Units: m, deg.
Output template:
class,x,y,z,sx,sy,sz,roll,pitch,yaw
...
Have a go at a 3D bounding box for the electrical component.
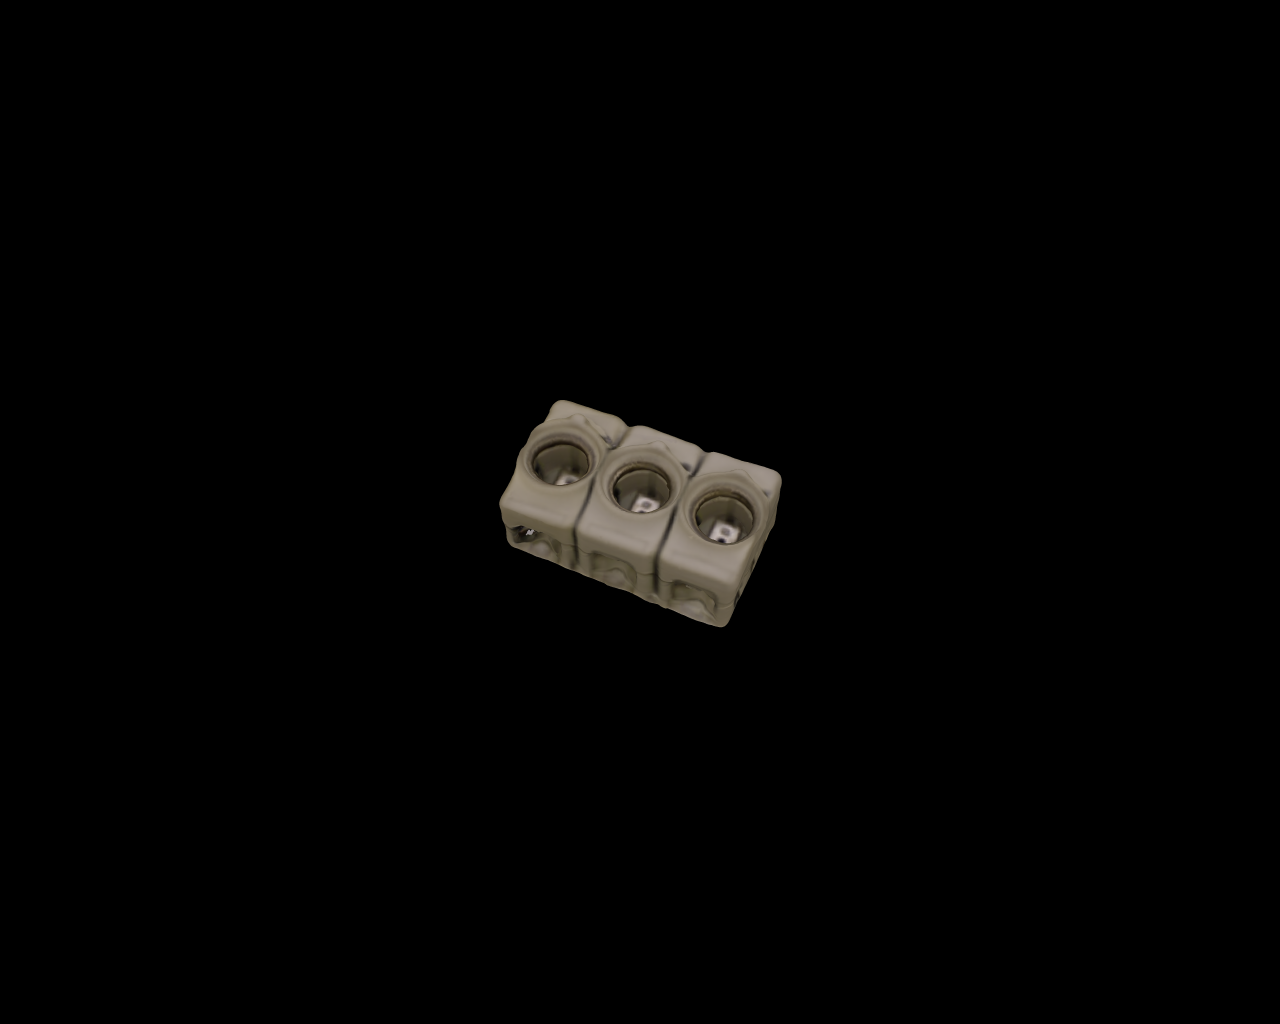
class,x,y,z,sx,sy,sz,roll,pitch,yaw
electrical component,0.001,-0.003,0.650,0.150,0.090,0.061,20,-31,13
